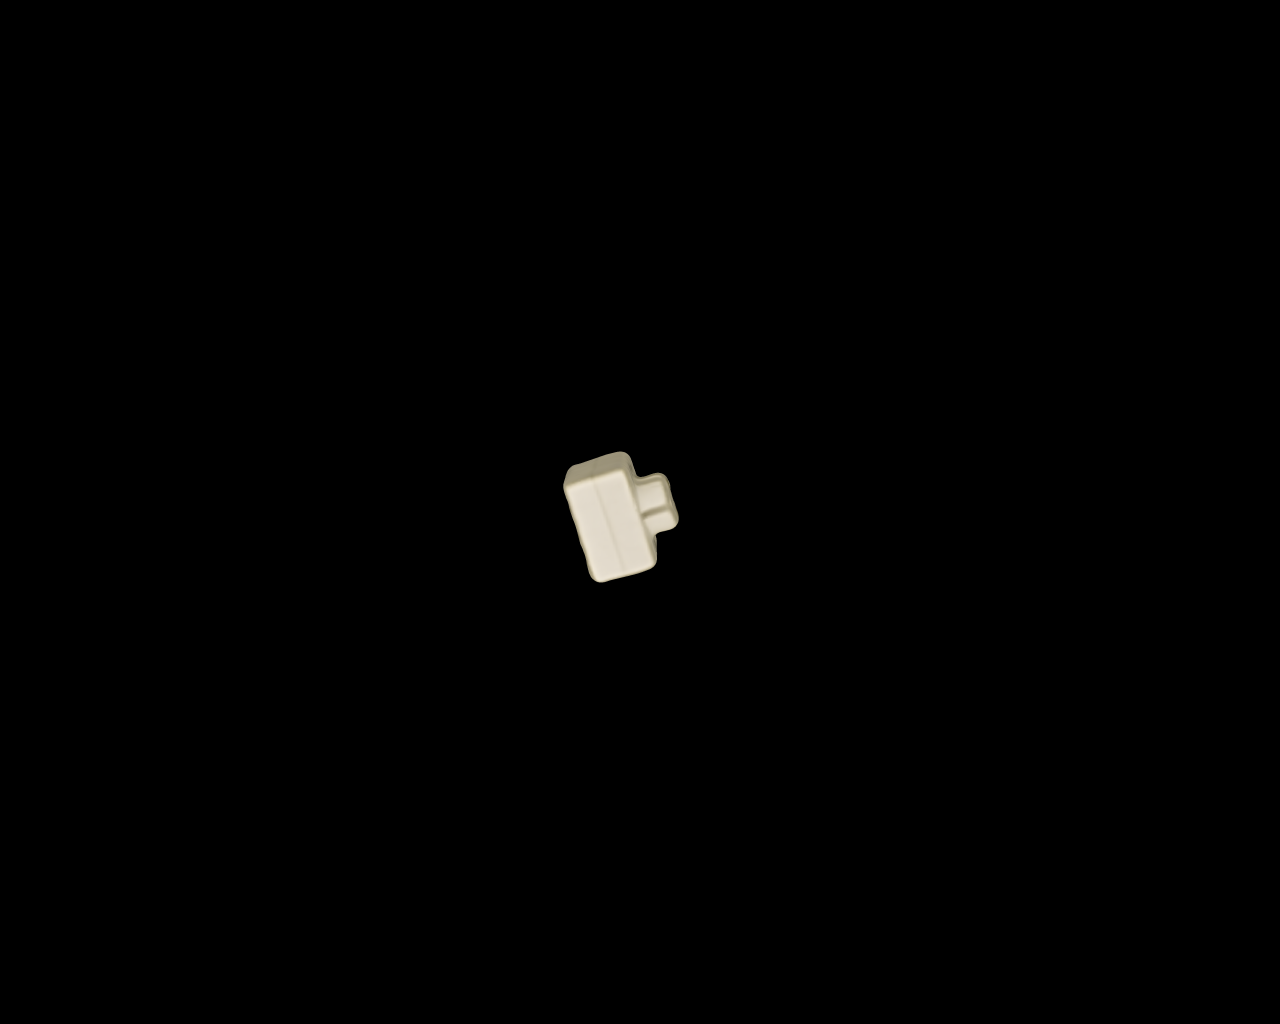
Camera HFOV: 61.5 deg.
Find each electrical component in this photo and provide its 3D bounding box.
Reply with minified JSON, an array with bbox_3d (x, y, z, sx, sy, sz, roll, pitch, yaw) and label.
[{"bbox_3d":[0.001,-0.003,0.650,0.077,0.065,0.047,-17,16,5],"label":"electrical component"}]
